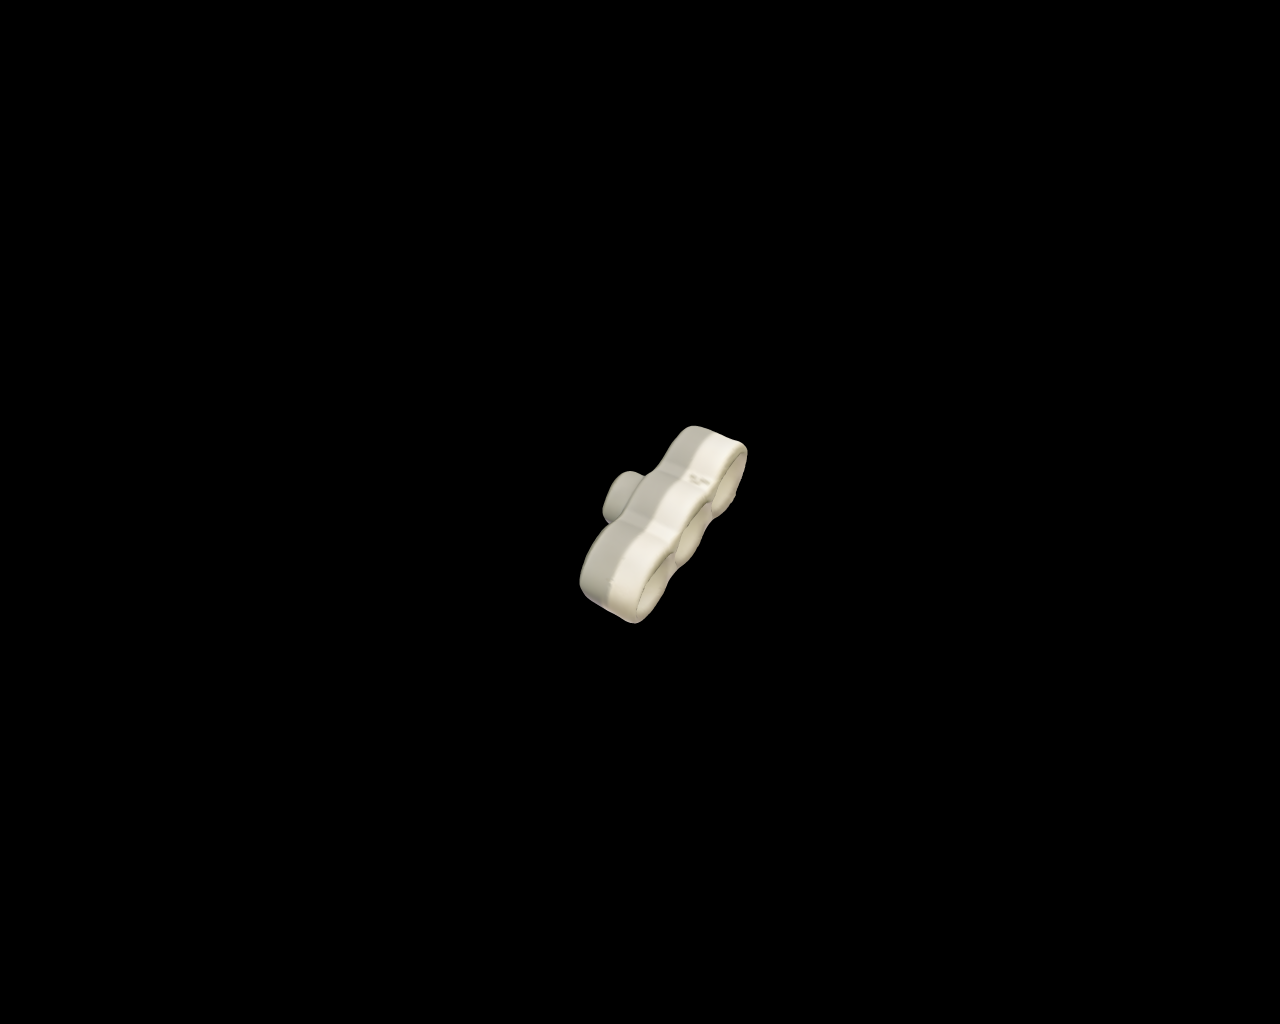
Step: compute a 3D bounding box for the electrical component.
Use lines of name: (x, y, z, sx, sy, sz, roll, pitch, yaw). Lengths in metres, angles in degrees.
electrical component: (0.001, -0.003, 0.650, 0.074, 0.138, 0.052, 27, -32, 18)
